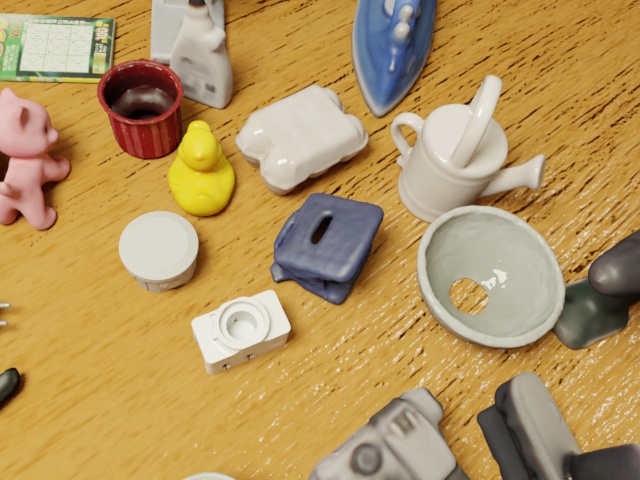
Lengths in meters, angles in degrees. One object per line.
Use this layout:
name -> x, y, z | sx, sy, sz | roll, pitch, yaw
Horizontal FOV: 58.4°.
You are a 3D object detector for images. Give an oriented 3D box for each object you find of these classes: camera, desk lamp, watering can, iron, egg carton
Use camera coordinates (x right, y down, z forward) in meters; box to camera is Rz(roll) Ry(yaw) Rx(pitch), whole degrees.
camera -> 0.082, 0.225, 0.524 | 0.143, 0.101, 0.136 | -34, 73, -23
desk lamp -> -0.165, -0.366, 0.717 | 0.118, 0.213, 0.203 | -2, 64, -10
watering can -> 0.169, -0.105, 0.653 | 0.173, 0.194, 0.101 | 6, 63, -6
iron -> 0.110, -0.307, 0.775 | 0.118, 0.141, 0.258 | 12, 62, -3
egg carton -> -0.021, -0.124, 0.701 | 0.150, 0.069, 0.107 | -32, 73, -22

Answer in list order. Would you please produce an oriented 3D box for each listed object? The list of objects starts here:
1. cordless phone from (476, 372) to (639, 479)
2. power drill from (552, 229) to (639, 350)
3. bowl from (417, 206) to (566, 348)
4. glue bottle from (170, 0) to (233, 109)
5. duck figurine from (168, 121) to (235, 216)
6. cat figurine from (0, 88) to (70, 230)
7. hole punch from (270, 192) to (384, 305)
cordless phone -> 0.234, 0.183, 0.524 | 0.094, 0.185, 0.147 | -18, 68, -17
power drill -> 0.326, 0.043, 0.597 | 0.230, 0.208, 0.075 | -19, 68, -18
bowl -> 0.180, 0.049, 0.645 | 0.167, 0.075, 0.167 | 4, 63, -8
glue bottle -> -0.141, -0.231, 0.675 | 0.078, 0.173, 0.037 | 22, 62, 2
duck figurine -> -0.136, -0.086, 0.653 | 0.077, 0.086, 0.104 | -2, 64, -11
cat figurine -> -0.317, -0.092, 0.607 | 0.067, 0.118, 0.128 | 4, 63, -7
hole punch -> 0.006, 0.002, 0.629 | 0.101, 0.091, 0.109 | 27, 62, 5
